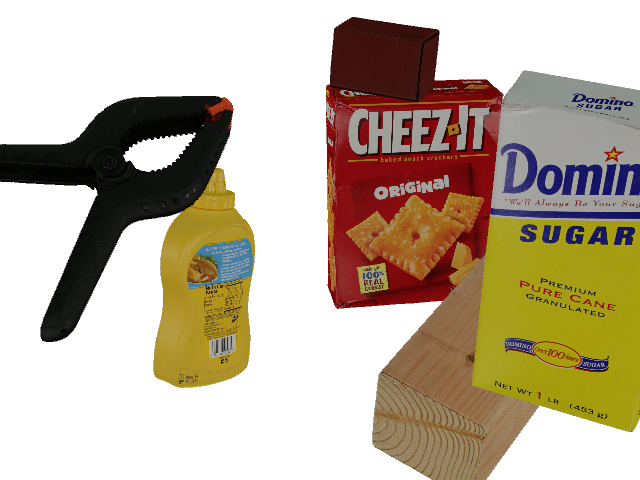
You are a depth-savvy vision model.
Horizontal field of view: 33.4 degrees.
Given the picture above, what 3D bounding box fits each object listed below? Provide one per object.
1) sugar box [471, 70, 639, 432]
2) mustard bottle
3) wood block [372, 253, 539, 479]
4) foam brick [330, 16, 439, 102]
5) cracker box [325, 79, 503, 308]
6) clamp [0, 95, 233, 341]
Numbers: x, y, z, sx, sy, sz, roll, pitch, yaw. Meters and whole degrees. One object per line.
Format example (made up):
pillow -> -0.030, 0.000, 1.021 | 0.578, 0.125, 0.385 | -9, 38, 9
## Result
sugar box -> 0.132, 0.008, 0.544 | 0.093, 0.176, 0.048 | 13, 37, 21
mustard bottle -> -0.101, 0.030, 0.956 | 0.058, 0.192, 0.096 | 16, 17, 40
wood block -> 0.136, 0.088, 0.840 | 0.091, 0.090, 0.205 | 26, 48, 25
foam brick -> 0.052, -0.149, 0.877 | 0.078, 0.051, 0.053 | 13, 25, 18
cracker box -> 0.090, -0.045, 1.049 | 0.164, 0.214, 0.072 | -3, 21, -7
clamp -> -0.141, -0.033, 0.722 | 0.209, 0.165, 0.036 | -25, -21, -22
